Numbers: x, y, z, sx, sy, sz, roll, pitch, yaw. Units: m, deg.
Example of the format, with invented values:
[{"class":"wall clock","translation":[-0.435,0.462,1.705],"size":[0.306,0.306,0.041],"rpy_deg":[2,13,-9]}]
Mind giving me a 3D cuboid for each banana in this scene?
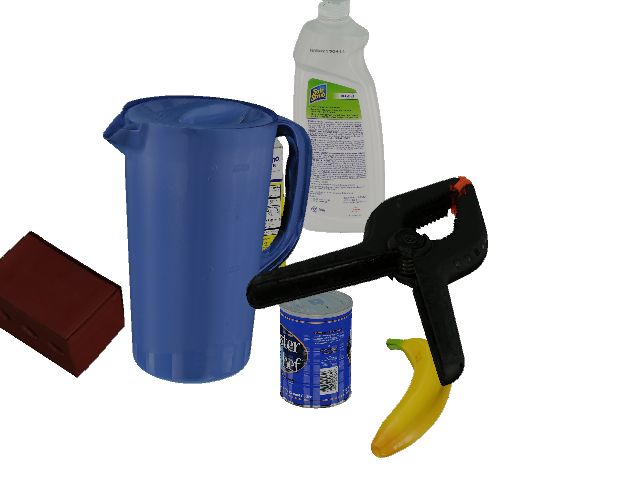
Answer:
[{"class":"banana","translation":[0.091,0.142,1.008],"size":[0.070,0.037,0.197],"rpy_deg":[-23,17,17]}]

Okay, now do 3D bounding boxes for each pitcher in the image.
[{"class":"pitcher","translation":[-0.100,-0.003,0.948],"size":[0.149,0.243,0.144],"rpy_deg":[9,20,15]}]

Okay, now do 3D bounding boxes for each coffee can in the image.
[{"class":"coffee can","translation":[-0.007,0.149,1.494],"size":[0.103,0.140,0.103],"rpy_deg":[0,17,0]}]

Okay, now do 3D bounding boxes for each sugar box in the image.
[{"class":"sugar box","translation":[-0.073,-0.047,1.325],"size":[0.048,0.176,0.093],"rpy_deg":[-9,25,-11]}]

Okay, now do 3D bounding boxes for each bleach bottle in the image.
[{"class":"bleach bottle","translation":[0.023,-0.131,1.110],"size":[0.102,0.251,0.068],"rpy_deg":[0,30,1]}]

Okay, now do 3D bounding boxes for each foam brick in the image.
[{"class":"foam brick","translation":[-0.175,0.042,0.701],"size":[0.078,0.051,0.053],"rpy_deg":[29,-33,16]}]

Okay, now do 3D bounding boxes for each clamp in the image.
[{"class":"clamp","translation":[0.071,0.019,0.782],"size":[0.165,0.036,0.209],"rpy_deg":[26,44,27]}]
